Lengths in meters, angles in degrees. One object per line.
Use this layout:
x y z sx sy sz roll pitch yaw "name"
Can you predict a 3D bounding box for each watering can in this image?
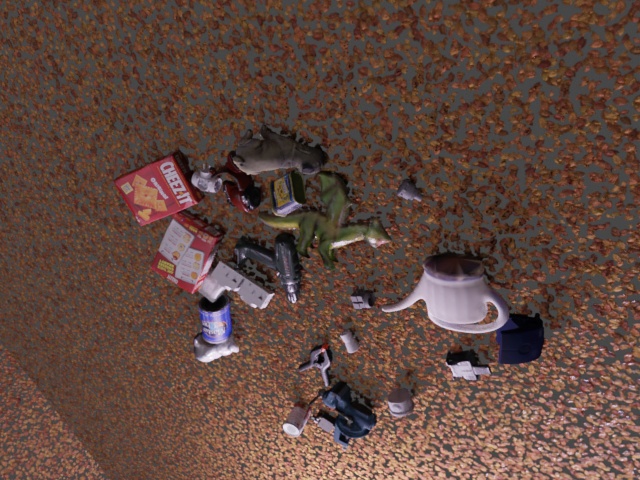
0.308 0.137 1.336 0.348 0.220 0.106 6 30 30 "watering can"

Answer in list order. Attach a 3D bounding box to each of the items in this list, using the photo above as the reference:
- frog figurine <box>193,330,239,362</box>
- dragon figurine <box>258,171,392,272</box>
-0.360 0.381 1.819 0.160 0.123 0.136 16 -4 13 "frog figurine"
0.004 -0.070 1.386 0.414 0.239 0.123 31 21 25 "dragon figurine"
